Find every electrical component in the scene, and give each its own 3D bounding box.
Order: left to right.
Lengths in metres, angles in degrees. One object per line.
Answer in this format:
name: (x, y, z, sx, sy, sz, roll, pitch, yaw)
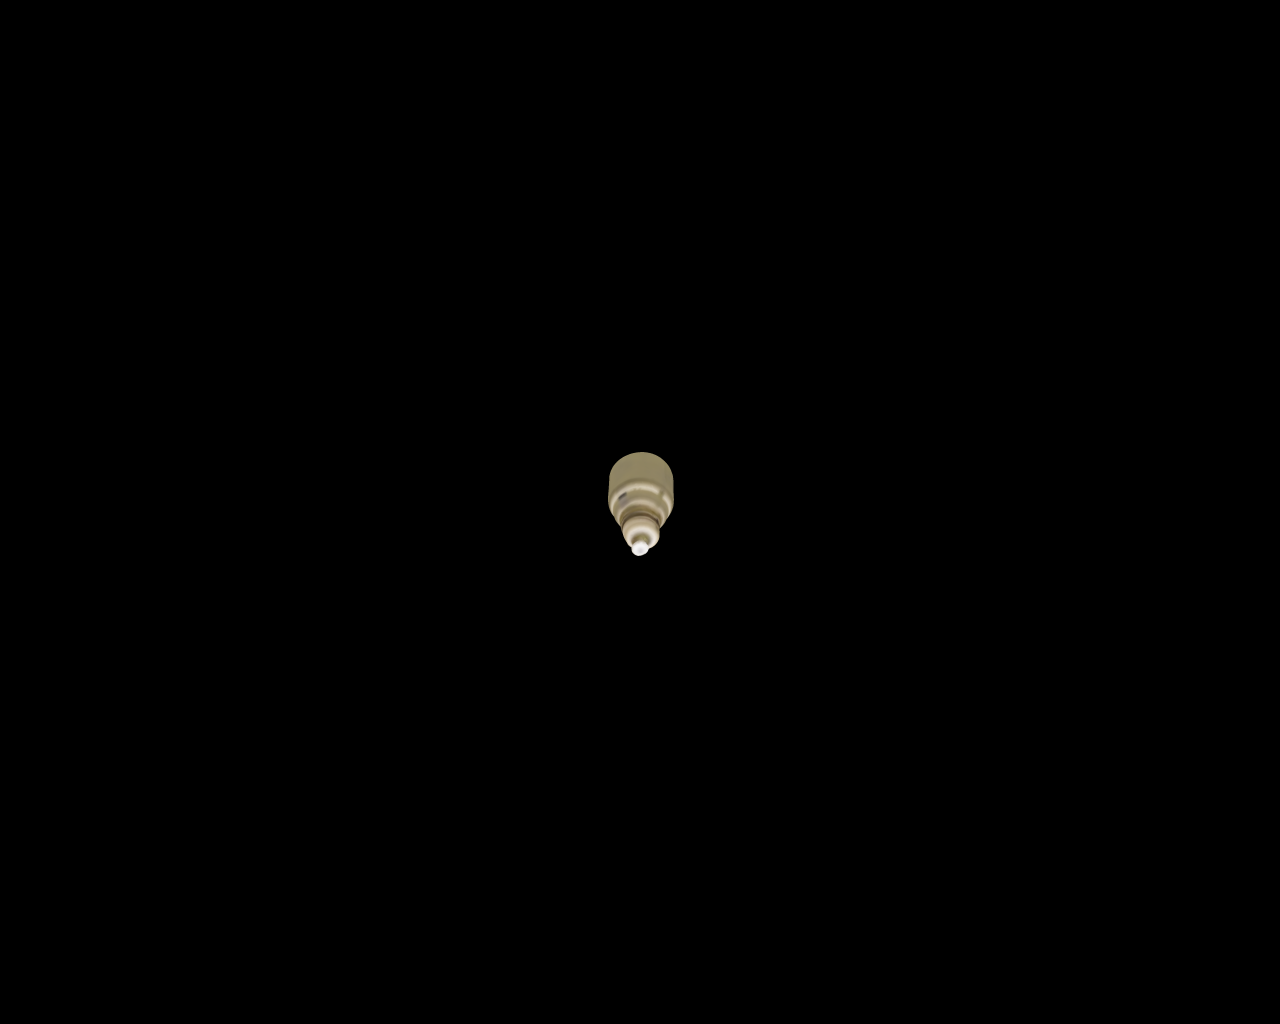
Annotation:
electrical component: (0.001, -0.003, 0.650, 0.040, 0.040, 0.078, 0, 41, 0)
